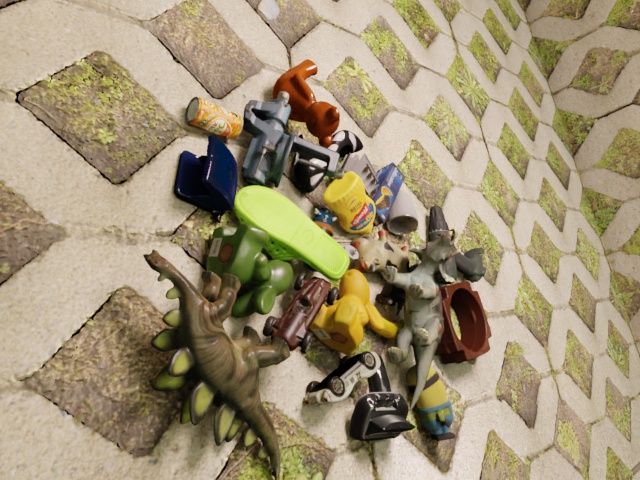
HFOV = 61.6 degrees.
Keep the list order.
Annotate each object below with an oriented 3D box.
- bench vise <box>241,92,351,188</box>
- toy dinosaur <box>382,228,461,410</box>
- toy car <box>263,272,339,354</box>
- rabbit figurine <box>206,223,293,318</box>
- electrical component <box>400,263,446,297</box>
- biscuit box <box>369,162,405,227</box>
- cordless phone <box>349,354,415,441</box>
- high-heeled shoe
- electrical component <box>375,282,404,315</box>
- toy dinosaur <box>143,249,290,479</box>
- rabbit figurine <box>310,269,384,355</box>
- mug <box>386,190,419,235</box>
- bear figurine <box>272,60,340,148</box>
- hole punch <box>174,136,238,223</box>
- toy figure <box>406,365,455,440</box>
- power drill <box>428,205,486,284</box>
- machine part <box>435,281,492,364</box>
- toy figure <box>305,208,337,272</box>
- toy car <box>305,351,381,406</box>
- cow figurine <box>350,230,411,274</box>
[{"bbox_3d":[-0.057,-0.197,1.143,0.241,0.128,0.223,19,63,-6],"label":"bench vise"},{"bbox_3d":[0.241,0.169,1.248,0.192,0.131,0.404,-3,97,-48],"label":"toy dinosaur"},{"bbox_3d":[-0.031,0.129,1.012,0.089,0.053,0.202,22,41,13],"label":"toy car"},{"bbox_3d":[-0.114,0.063,0.994,0.170,0.121,0.159,28,59,-42],"label":"rabbit figurine"},{"bbox_3d":[0.257,0.099,1.359,0.047,0.119,0.075,10,68,-44],"label":"electrical component"},{"bbox_3d":[0.160,-0.119,1.403,0.062,0.059,0.203,48,44,-19],"label":"biscuit box"},{"bbox_3d":[0.117,0.329,1.153,0.146,0.089,0.184,15,51,-41],"label":"cordless phone"},{"bbox_3d":[0.035,-0.183,1.291,0.248,0.086,0.145,-5,77,-41],"label":"high-heeled shoe"},{"bbox_3d":[0.176,0.137,1.291,0.102,0.045,0.078,20,101,-55],"label":"electrical component"},{"bbox_3d":[-0.155,0.217,0.882,0.198,0.105,0.470,-44,112,-32],"label":"toy dinosaur"},{"bbox_3d":[0.070,0.146,1.143,0.162,0.122,0.173,45,45,-29],"label":"rabbit figurine"},{"bbox_3d":[0.225,-0.075,1.438,0.109,0.081,0.107,24,47,-31],"label":"mug"},{"bbox_3d":[-0.011,-0.309,1.227,0.196,0.120,0.132,37,49,22],"label":"bear figurine"},{"bbox_3d":[-0.199,-0.120,1.015,0.115,0.092,0.142,27,51,-40],"label":"hole punch"},{"bbox_3d":[0.262,0.379,1.265,0.089,0.082,0.180,-1,75,-49],"label":"toy figure"},{"bbox_3d":[0.397,0.028,1.568,0.207,0.086,0.232,26,56,-41],"label":"power drill"},{"bbox_3d":[0.364,0.220,1.440,0.201,0.087,0.201,-5,77,-49],"label":"machine part"},{"bbox_3d":[-0.003,-0.005,1.185,0.064,0.058,0.154,49,37,-41],"label":"toy figure"},{"bbox_3d":[0.049,0.281,1.092,0.202,0.073,0.056,-25,91,-49],"label":"toy car"},{"bbox_3d":[0.142,0.046,1.295,0.194,0.085,0.127,30,51,-39],"label":"cow figurine"}]
